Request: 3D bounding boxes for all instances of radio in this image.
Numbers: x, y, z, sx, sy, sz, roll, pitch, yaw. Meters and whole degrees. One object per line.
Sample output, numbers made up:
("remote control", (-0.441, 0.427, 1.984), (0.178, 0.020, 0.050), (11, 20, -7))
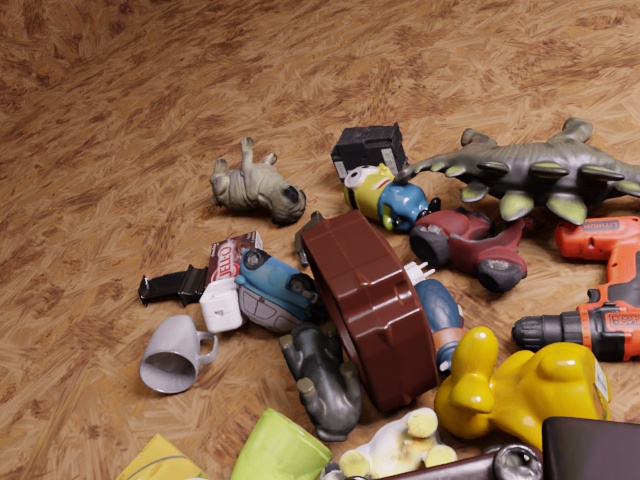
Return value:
("radio", (0.228, 0.210, 0.374), (0.131, 0.229, 0.073), (-2, 47, 22))

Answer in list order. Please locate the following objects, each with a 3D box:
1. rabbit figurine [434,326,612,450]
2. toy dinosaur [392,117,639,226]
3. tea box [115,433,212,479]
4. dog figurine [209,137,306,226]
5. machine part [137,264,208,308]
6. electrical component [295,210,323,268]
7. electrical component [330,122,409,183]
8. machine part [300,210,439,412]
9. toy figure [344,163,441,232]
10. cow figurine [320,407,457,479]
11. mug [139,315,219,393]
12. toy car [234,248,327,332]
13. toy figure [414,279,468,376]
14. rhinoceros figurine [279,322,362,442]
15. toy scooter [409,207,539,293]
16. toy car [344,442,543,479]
("rabbit figurine", (0.187, 0.165, 0.536), (0.173, 0.162, 0.122), (-17, 47, 39))
("toy dinosaur", (0.326, -0.089, 0.732), (0.472, 0.104, 0.198), (0, 27, 22))
("tea box", (-0.206, 0.323, 0.613), (0.098, 0.068, 0.169), (14, 51, 41))
("dog figurine", (-0.124, -0.077, 1.031), (0.172, 0.121, 0.191), (-49, 50, 24))
("machine part", (-0.260, 0.083, 0.952), (0.139, 0.039, 0.084), (-8, 46, 19))
("electrical component", (-0.002, -0.003, 0.908), (0.078, 0.045, 0.102), (-46, 29, 21))
("electrical component", (0.088, -0.145, 0.964), (0.134, 0.114, 0.058), (0, 42, 27))
("machine part", (0.058, 0.081, 0.642), (0.087, 0.201, 0.201), (-24, 37, -5))
("toy figure", (0.111, -0.062, 0.883), (0.082, 0.089, 0.180), (-16, 36, -43))
("cow figurine", (0.055, 0.238, 0.557), (0.167, 0.098, 0.068), (-31, 77, -2))
("mug", (-0.206, 0.158, 0.802), (0.110, 0.080, 0.107), (-16, 31, 4))
("toy car", (-0.063, 0.085, 0.802), (0.162, 0.109, 0.103), (28, 85, 34))
("toy figure", (0.156, 0.115, 0.667), (0.064, 0.057, 0.155), (-24, 42, 11))
("rhinoceros figurine", (0.001, 0.160, 0.653), (0.073, 0.112, 0.190), (-22, 24, -8))
("toy scooter", (0.225, -0.004, 0.755), (0.135, 0.075, 0.184), (-39, 41, -21))
("toy car", (0.095, 0.215, 0.462), (0.202, 0.089, 0.053), (-13, 70, 0))
